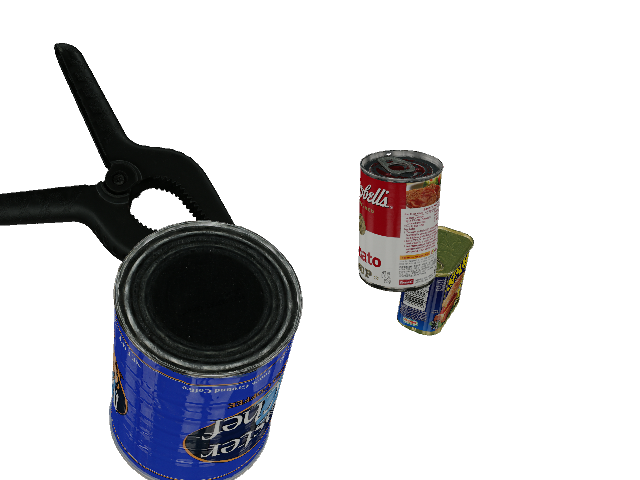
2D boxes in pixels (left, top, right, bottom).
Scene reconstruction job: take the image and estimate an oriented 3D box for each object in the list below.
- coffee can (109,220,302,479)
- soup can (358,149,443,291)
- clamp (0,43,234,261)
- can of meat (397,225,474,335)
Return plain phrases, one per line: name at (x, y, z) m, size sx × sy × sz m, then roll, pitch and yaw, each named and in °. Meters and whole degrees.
coffee can at (-0.071, 0.071, 0.628) m, size 0.102 × 0.103 × 0.140 m, roll 0°, pitch -37°, yaw -12°
soup can at (0.066, -0.017, 0.890) m, size 0.068 × 0.102 × 0.068 m, roll 0°, pitch 25°, yaw 0°
clamp at (-0.151, -0.050, 0.798) m, size 0.210 × 0.164 × 0.036 m, roll 22°, pitch -19°, yaw -1°
can of meat at (0.126, 0.045, 1.184) m, size 0.057 × 0.084 × 0.102 m, roll 18°, pitch 32°, yaw 18°
